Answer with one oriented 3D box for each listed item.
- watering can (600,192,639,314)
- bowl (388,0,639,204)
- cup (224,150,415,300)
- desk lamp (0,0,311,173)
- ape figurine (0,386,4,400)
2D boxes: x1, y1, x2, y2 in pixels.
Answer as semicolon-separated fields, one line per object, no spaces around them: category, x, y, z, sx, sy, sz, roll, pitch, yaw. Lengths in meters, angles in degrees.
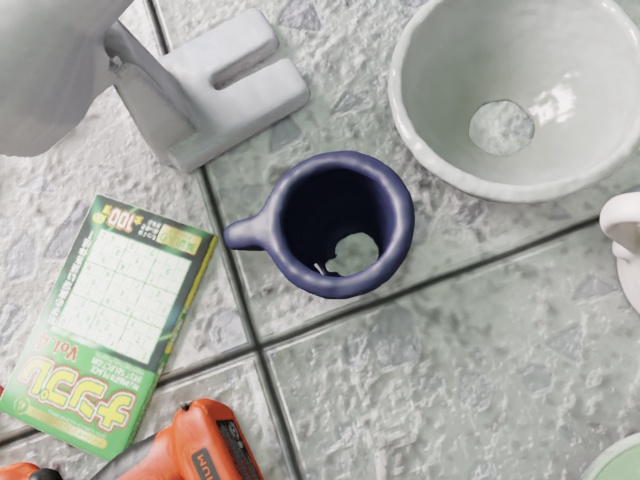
watering can;0.246;-0.006;0.295;0.172;0.194;0.101;-13;74;5
bowl;0.131;-0.095;0.397;0.167;0.075;0.167;-2;75;8
cup;0.003;0.001;0.381;0.117;0.095;0.091;-7;75;7
desk lamp;-0.131;-0.130;0.372;0.203;0.214;0.118;-30;73;0
ape figurine;-0.283;0.106;0.397;0.076;0.092;0.078;-19;74;3
